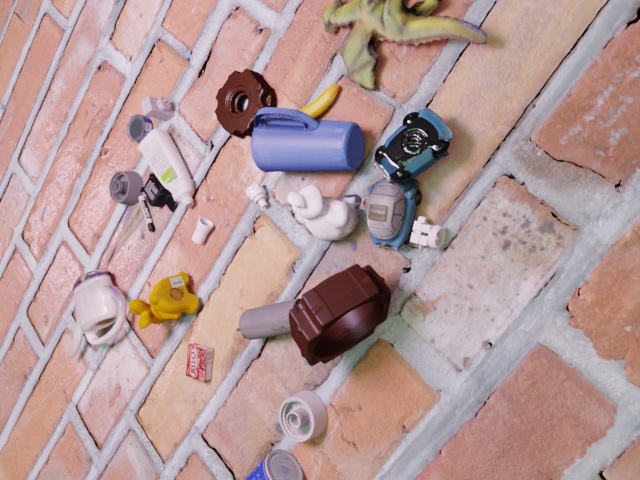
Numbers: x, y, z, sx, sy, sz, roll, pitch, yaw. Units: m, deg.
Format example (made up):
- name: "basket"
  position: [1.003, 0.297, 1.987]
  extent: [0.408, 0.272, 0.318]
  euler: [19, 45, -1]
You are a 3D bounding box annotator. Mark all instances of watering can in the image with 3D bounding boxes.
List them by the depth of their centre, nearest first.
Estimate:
- name: "watering can"
  position: [-0.720, 0.228, 1.612]
  extent: [0.343, 0.104, 0.227]
  euler: [-31, 70, 29]

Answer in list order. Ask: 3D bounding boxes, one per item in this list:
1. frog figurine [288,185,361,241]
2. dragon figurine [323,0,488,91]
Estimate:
- name: "frog figurine"
  position: [0.003, -0.057, 1.124]
  extent: [0.138, 0.159, 0.122]
  euler: [11, 96, 33]
- name: "dragon figurine"
  position: [0.144, -0.438, 1.114]
  extent: [0.416, 0.123, 0.237]
  euler: [49, 130, 27]
